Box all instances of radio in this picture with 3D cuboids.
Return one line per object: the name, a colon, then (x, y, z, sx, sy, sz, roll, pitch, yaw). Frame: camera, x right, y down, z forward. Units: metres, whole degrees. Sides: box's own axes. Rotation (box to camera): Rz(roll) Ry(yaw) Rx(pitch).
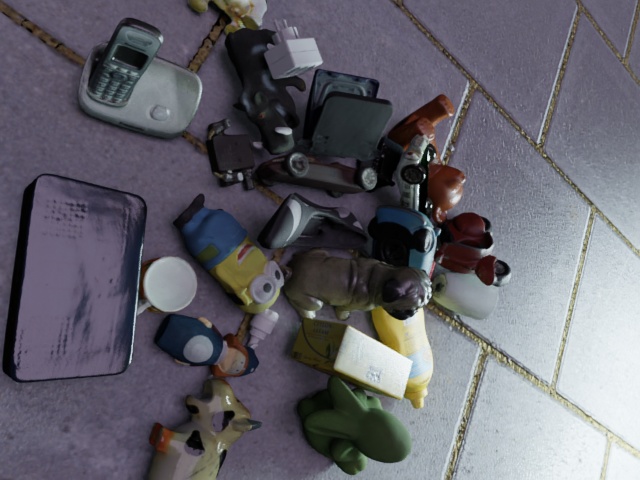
radio: (-0.286, 0.047, 0.636, 0.131, 0.073, 0.229, 8, 80, -34)

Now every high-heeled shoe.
high-heeled shoe: (-0.002, -0.002, 0.780, 0.145, 0.086, 0.249, 37, 23, -4)

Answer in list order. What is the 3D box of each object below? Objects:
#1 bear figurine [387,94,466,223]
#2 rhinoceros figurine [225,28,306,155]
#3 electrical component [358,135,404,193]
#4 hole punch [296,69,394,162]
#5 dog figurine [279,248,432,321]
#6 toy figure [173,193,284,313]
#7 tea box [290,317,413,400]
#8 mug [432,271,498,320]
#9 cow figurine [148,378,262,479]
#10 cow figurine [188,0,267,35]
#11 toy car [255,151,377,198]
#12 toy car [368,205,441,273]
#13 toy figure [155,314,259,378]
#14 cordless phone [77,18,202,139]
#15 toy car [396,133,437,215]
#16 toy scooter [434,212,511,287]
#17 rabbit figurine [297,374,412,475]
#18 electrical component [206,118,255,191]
bear figurine: (0.211, -0.137, 0.969, 0.195, 0.132, 0.120, 52, 56, -10)
rhinoceros figurine: (-0.080, -0.221, 0.795, 0.112, 0.073, 0.190, -22, 94, -54)
electrical component: (0.102, -0.147, 0.928, 0.047, 0.075, 0.119, 25, 67, -28)
hole punch: (0.036, -0.189, 0.813, 0.142, 0.115, 0.092, 3, 47, -22)
dog figurine: (0.047, 0.061, 0.789, 0.172, 0.191, 0.121, 3, 82, -33)
toy figure: (-0.125, 0.023, 0.745, 0.180, 0.089, 0.082, 46, 72, -11)
tea box: (0.051, 0.180, 0.816, 0.169, 0.098, 0.068, 36, 66, -39)
mug: (0.266, 0.086, 1.005, 0.107, 0.081, 0.109, 15, 70, -23)
cow figurine: (-0.155, 0.274, 0.687, 0.127, 0.085, 0.195, 23, 69, -24)
cow figurine: (-0.153, -0.382, 0.787, 0.167, 0.068, 0.098, 33, 61, -30)
toy car: (-0.004, -0.103, 0.832, 0.202, 0.089, 0.053, 7, 83, -37)
toy car: (0.146, 0.016, 0.879, 0.103, 0.109, 0.161, -23, 119, -43)
toy figure: (-0.146, 0.150, 0.727, 0.154, 0.064, 0.058, 30, 27, -26)
cordless phone: (-0.204, -0.204, 0.658, 0.146, 0.184, 0.088, 14, 72, -32)
toy car: (0.158, -0.086, 0.910, 0.201, 0.056, 0.073, 82, 31, -45)
toy scooter: (0.262, 0.011, 0.990, 0.135, 0.075, 0.184, 6, 40, -12)
rabbit figurine: (0.055, 0.261, 0.778, 0.159, 0.170, 0.121, 44, 61, -23)
electrical component: (-0.131, -0.123, 0.781, 0.078, 0.045, 0.102, -5, 87, -33)
